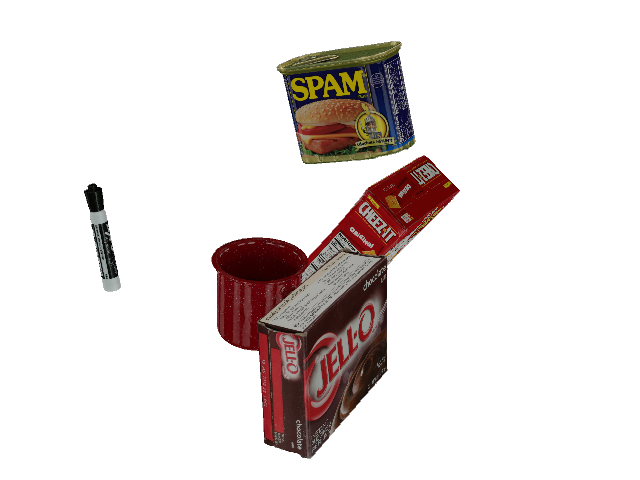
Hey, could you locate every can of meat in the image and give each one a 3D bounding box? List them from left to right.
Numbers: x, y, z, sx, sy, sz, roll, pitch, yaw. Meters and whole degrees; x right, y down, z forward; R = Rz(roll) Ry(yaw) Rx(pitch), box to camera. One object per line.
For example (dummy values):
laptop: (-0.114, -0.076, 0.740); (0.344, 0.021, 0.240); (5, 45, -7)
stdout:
can of meat: (0.023, -0.112, 0.874); (0.102, 0.084, 0.057); (-2, 21, 31)

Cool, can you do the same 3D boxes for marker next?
marker: (-0.235, -0.003, 1.152); (0.020, 0.121, 0.020); (-6, 21, 2)

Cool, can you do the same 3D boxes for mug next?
mug: (-0.051, 0.058, 1.034); (0.117, 0.081, 0.093); (26, 35, 37)

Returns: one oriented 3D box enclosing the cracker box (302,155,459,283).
cracker box: (0.049, 0.007, 1.275); (0.214, 0.072, 0.164); (-48, -8, 33)

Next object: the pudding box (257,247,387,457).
pudding box: (0.004, 0.068, 0.675); (0.039, 0.090, 0.113); (12, 30, 24)
